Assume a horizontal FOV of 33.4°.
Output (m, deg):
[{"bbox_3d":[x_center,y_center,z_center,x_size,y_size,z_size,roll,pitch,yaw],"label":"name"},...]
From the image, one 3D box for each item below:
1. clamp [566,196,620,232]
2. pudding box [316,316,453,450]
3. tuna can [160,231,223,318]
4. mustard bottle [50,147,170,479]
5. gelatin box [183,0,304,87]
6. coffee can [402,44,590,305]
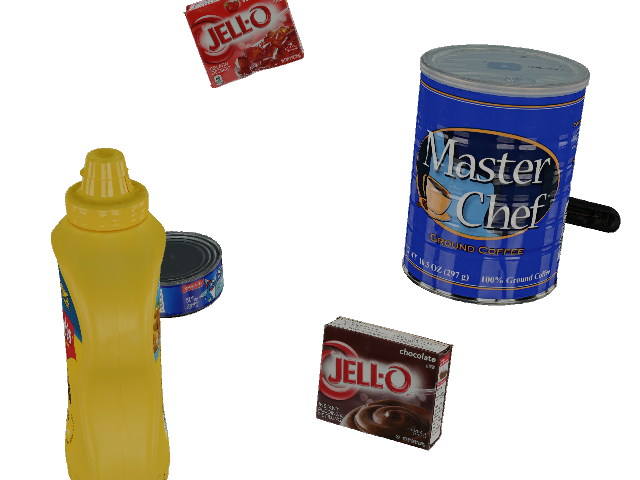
[{"bbox_3d":[0.209,-0.037,1.050,0.120,0.039,0.171,-8,34,-14],"label":"clamp"},{"bbox_3d":[0.055,0.123,0.937,0.114,0.090,0.039,11,17,22],"label":"pudding box"},{"bbox_3d":[-0.120,0.027,0.853,0.086,0.034,0.086,-2,28,1],"label":"tuna can"},{"bbox_3d":[-0.110,0.043,0.566,0.058,0.192,0.096,-3,28,-12],"label":"mustard bottle"},{"bbox_3d":[-0.067,-0.185,0.946,0.089,0.073,0.030,-17,24,5],"label":"gelatin box"},{"bbox_3d":[0.108,-0.044,0.676,0.103,0.140,0.103,3,23,-1],"label":"coffee can"}]
